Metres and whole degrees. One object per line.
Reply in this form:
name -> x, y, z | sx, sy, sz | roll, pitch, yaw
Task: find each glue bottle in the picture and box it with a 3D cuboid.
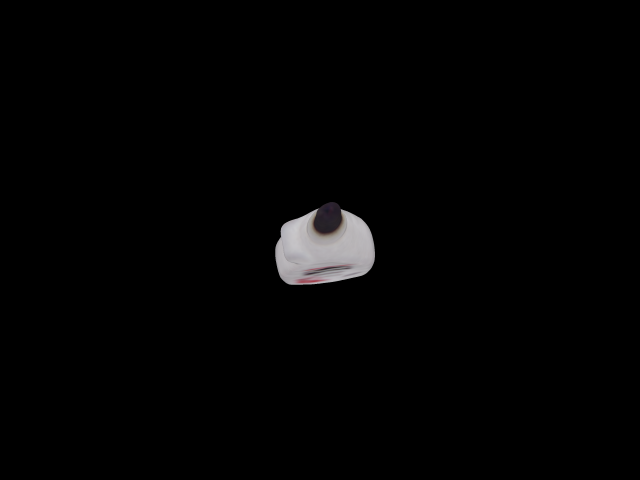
glue bottle -> 0.004, 0.001, 0.400 | 0.078, 0.173, 0.037 | -11, 78, -2
